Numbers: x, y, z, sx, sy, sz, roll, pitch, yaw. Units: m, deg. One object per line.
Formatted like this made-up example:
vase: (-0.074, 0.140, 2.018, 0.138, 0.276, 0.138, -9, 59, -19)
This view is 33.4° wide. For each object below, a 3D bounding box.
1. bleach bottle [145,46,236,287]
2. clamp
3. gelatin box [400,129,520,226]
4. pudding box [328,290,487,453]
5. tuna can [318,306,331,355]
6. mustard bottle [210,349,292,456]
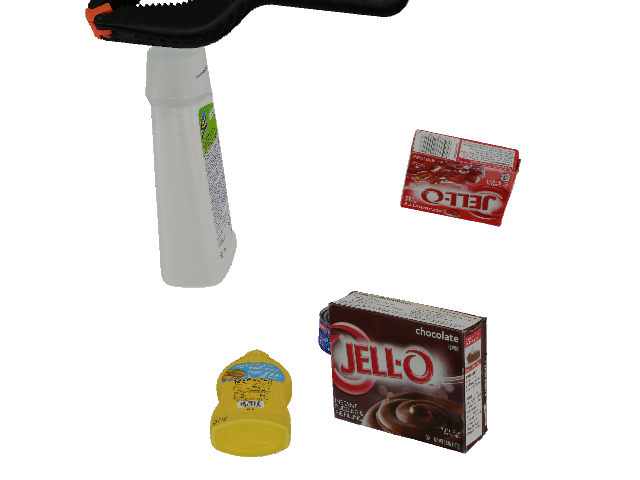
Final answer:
bleach bottle: (-0.122, -0.086, 0.976, 0.068, 0.251, 0.102, 0, 29, 4)
clamp: (-0.055, -0.181, 0.724, 0.210, 0.165, 0.036, -31, -18, -7)
gelatin box: (0.116, -0.051, 0.894, 0.089, 0.030, 0.073, 12, -36, 5)
pudding box: (0.061, 0.089, 0.747, 0.114, 0.090, 0.039, 8, 21, 34)
tuna can: (0.041, 0.092, 1.082, 0.086, 0.034, 0.086, 3, 16, -1)
mustard bottle: (-0.084, 0.194, 1.346, 0.096, 0.058, 0.191, -2, 26, 1)
